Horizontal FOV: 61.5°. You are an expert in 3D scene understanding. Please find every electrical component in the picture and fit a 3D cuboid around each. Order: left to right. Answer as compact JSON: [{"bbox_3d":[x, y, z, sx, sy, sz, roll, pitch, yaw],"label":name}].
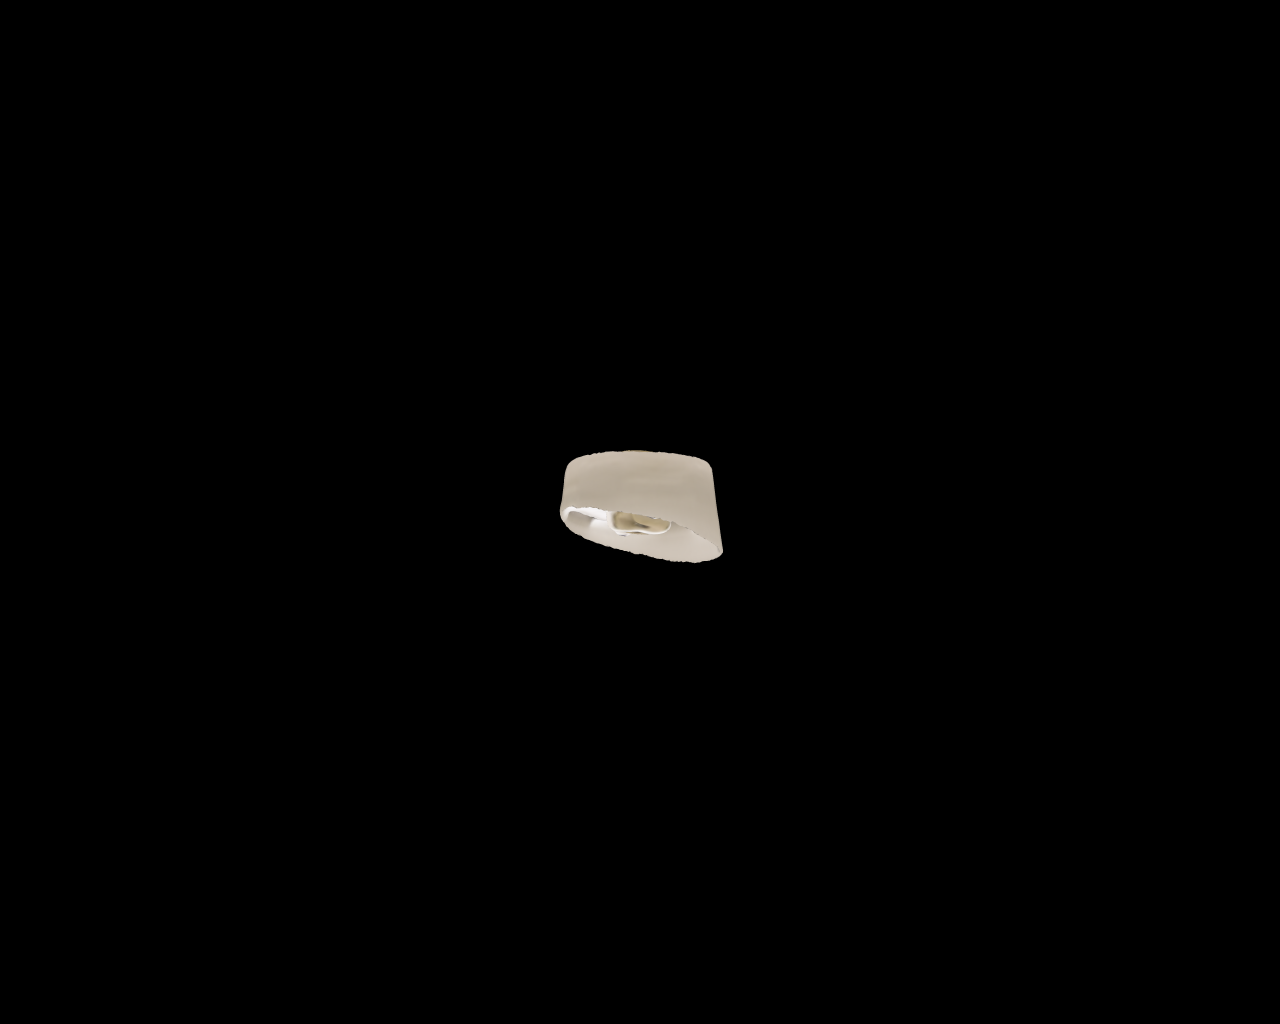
[{"bbox_3d":[0.001,-0.003,0.650,0.099,0.064,0.099,0,-12,0],"label":"electrical component"}]
